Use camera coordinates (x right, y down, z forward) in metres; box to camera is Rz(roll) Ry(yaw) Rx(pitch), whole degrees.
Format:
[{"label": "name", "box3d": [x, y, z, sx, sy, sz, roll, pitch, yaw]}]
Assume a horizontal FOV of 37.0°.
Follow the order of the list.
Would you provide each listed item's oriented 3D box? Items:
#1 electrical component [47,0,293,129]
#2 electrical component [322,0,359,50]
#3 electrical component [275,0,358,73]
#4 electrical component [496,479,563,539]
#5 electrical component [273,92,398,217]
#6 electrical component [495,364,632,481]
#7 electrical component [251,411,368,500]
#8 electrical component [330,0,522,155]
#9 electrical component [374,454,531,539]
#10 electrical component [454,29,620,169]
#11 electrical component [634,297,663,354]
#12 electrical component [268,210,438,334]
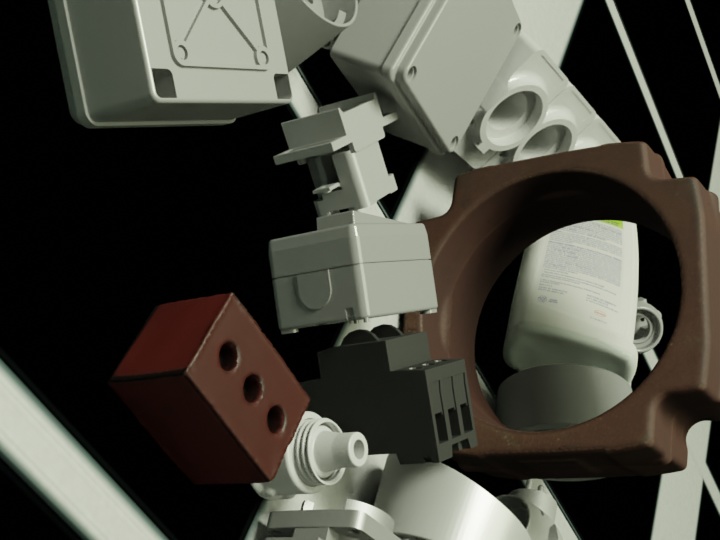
[{"label": "electrical component", "box3d": [-0.092, -0.127, 0.519, 0.109, 0.056, 0.108, -14, 93, -57]}, {"label": "electrical component", "box3d": [-0.012, -0.162, 0.672, 0.035, 0.035, 0.061, 52, 45, -36]}, {"label": "electrical component", "box3d": [-0.048, -0.165, 0.612, 0.099, 0.064, 0.099, 39, 38, -39]}, {"label": "electrical component", "box3d": [0.121, 0.185, 0.777, 0.077, 0.043, 0.079, 53, 41, -36]}, {"label": "electrical component", "box3d": [-0.010, -0.067, 0.644, 0.081, 0.042, 0.063, -36, 113, -54]}, {"label": "electrical component", "box3d": [0.150, 0.107, 0.787, 0.108, 0.108, 0.060, 42, 43, -44]}, {"label": "electrical component", "box3d": [-0.026, 0.094, 0.557, 0.048, 0.062, 0.048, 20, 65, -53]}, {"label": "electrical component", "box3d": [0.045, -0.146, 0.682, 0.108, 0.056, 0.109, -61, 151, -9]}, {"label": "electrical component", "box3d": [0.051, 0.154, 0.633, 0.099, 0.099, 0.064, 53, 48, -35]}, {"label": "electrical component", "box3d": [0.120, -0.106, 0.791, 0.150, 0.089, 0.061, 32, 19, -49]}, {"label": "electrical component", "box3d": [0.248, 0.050, 0.983, 0.055, 0.066, 0.048, -112, -171, -84]}, {"label": "electrical component", "box3d": [0.000, 0.000, 0.622, 0.096, 0.062, 0.061, -4, 85, -57]}]
